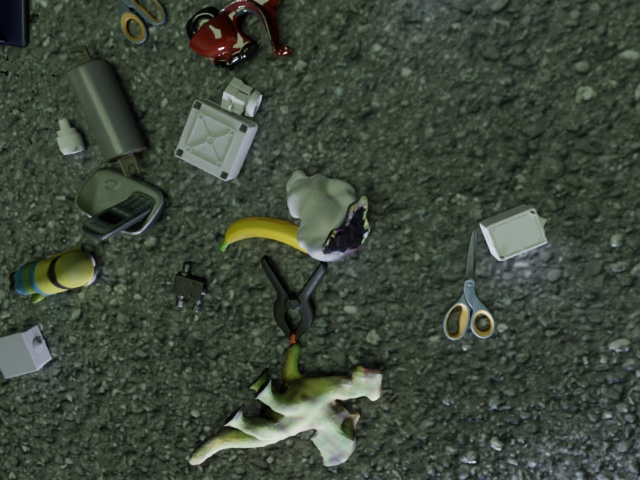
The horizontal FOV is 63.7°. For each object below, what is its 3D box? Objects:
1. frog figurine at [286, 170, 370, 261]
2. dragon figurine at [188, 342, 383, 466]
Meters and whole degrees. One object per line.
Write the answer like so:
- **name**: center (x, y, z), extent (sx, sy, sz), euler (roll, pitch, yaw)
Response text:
- **frog figurine**: center (0.003, -0.044, 0.879), extent (0.161, 0.137, 0.122), euler (32, 7, 39)
- **dragon figurine**: center (-0.042, 0.352, 0.968), extent (0.242, 0.406, 0.124), euler (40, 18, -8)
